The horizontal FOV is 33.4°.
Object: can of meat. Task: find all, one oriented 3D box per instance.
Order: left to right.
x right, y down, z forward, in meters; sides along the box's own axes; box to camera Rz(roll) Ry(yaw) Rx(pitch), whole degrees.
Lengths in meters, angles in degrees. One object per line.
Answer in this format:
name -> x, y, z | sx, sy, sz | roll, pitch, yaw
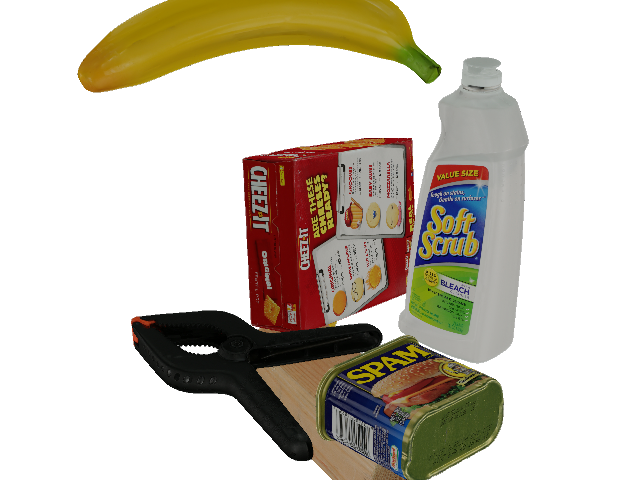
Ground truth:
can of meat -> 0.062, 0.113, 0.721 | 0.101, 0.057, 0.084 | -18, 27, -39

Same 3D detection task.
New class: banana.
banana -> -0.034, -0.115, 0.588 | 0.197, 0.069, 0.037 | -5, -44, -10

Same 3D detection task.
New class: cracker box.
cracker box -> 0.014, -0.013, 1.058 | 0.072, 0.164, 0.213 | 4, 12, 35

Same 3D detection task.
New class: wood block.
wood block -> 0.015, 0.174, 1.138 | 0.090, 0.090, 0.206 | -27, 52, -33

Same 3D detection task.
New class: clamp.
clamp -> -0.060, 0.097, 0.899 | 0.210, 0.036, 0.164 | 18, 36, 24

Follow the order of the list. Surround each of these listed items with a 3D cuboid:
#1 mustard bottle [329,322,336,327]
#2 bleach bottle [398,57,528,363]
mustard bottle -> -0.022, 0.096, 1.373 | 0.096, 0.192, 0.058 | -1, 20, -7
bleach bottle -> 0.119, -0.028, 0.883 | 0.103, 0.251, 0.067 | 22, 34, 39
